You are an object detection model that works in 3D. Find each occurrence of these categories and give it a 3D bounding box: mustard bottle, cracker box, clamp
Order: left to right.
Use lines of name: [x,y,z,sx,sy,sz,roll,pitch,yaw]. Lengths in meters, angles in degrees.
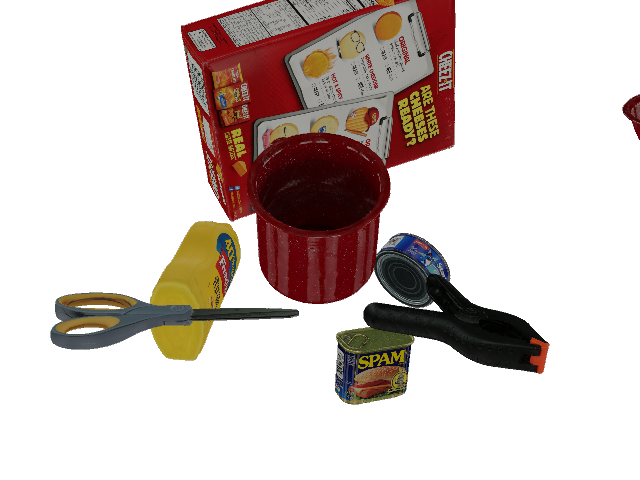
mustard bottle: [-0.124,0.035,1.119,0.058,0.096,0.191,3,30,10]
cracker box: [0.002,-0.126,0.883,0.213,0.164,0.072,-20,45,-14]
clamp: [0.139,0.076,1.006,0.172,0.039,0.120,20,33,25]

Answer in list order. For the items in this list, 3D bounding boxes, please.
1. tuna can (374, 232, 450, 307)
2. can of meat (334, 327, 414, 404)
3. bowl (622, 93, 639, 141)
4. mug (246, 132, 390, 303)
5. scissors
tuna can: [0.104,0.035,1.225,0.086,0.086,0.033,0,36,47]
can of meat: [0.070,0.165,1.422,0.102,0.084,0.057,-6,25,-22]
bowl: [0.357,-0.096,0.969,0.162,0.055,0.162,-5,23,2]
mug: [-0.007,-0.020,0.721,0.093,0.117,0.081,-21,-37,-18]
scissors: [-0.126,0.067,0.854,0.202,0.016,0.096,4,22,14]
